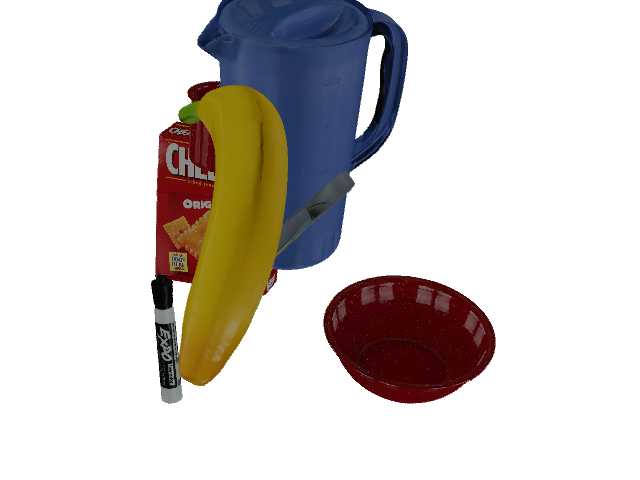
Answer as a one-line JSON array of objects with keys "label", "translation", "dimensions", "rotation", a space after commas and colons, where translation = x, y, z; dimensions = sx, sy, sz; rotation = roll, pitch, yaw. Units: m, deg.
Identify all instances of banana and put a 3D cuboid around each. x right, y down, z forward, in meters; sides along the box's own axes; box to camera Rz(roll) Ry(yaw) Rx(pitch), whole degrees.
[{"label": "banana", "translation": [-0.043, -0.020, 0.537], "dimensions": [0.037, 0.198, 0.070], "rotation": [23, -51, -25]}]

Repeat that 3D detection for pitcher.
[{"label": "pitcher", "translation": [-0.018, -0.099, 0.966], "dimensions": [0.149, 0.243, 0.144], "rotation": [17, 38, 18]}]

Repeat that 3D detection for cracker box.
[{"label": "cracker box", "translation": [-0.139, -0.041, 1.462], "dimensions": [0.164, 0.214, 0.072], "rotation": [10, 24, 12]}]

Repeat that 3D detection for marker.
[{"label": "marker", "translation": [-0.135, 0.086, 0.936], "dimensions": [0.020, 0.121, 0.020], "rotation": [-1, 23, 0]}]

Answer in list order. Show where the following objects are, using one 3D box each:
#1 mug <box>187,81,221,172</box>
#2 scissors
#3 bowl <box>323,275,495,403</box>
[{"label": "mug", "translation": [-0.104, -0.132, 1.219], "dimensions": [0.093, 0.081, 0.117], "rotation": [13, 27, 10]}, {"label": "scissors", "translation": [-0.049, 0.017, 0.798], "dimensions": [0.202, 0.016, 0.096], "rotation": [-42, 0, 33]}, {"label": "bowl", "translation": [0.081, 0.102, 1.008], "dimensions": [0.162, 0.055, 0.162], "rotation": [4, 36, -3]}]
